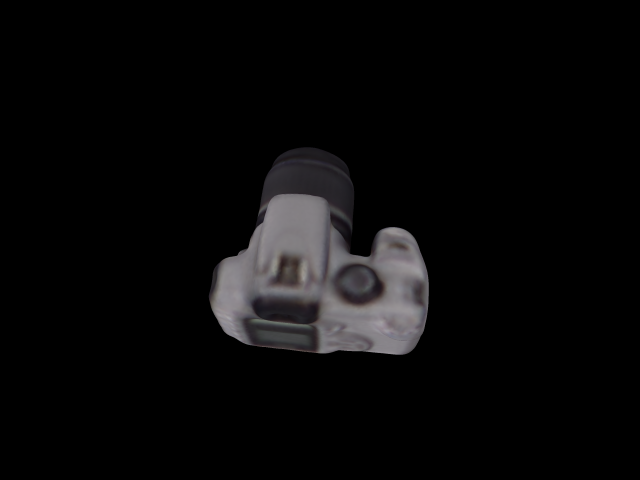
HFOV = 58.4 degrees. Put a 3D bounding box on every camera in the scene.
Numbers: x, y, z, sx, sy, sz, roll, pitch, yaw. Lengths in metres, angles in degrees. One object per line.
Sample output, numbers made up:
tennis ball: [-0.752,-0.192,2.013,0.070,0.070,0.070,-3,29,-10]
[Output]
camera: [0.004,0.001,0.400,0.143,0.101,0.137,4,62,3]
